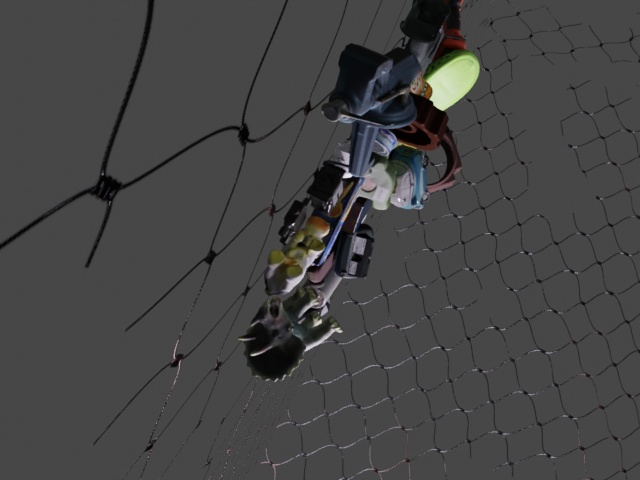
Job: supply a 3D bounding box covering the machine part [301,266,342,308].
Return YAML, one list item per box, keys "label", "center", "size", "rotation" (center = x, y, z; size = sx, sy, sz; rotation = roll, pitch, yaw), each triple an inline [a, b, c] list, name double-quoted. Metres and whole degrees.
- label: "machine part"
  center: [0.012, 0.108, 1.462]
  size: [0.243, 0.079, 0.079]
  rotation: [-52, 166, -51]

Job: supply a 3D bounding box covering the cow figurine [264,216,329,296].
- label: "cow figurine"
  center: [-0.039, 0.030, 0.970]
  size: [0.167, 0.068, 0.098]
  rotation: [-49, 170, -44]

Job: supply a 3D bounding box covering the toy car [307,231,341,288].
- label: "toy car"
  center: [0.019, 0.040, 1.381]
  size: [0.202, 0.053, 0.089]
  rotation: [-52, 148, -51]

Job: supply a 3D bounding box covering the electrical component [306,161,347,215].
- label: "electrical component"
  center: [0.013, -0.088, 0.994]
  size: [0.075, 0.048, 0.119]
  rotation: [-60, 169, -14]

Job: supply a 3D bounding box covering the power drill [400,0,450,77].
- label: "power drill"
  center: [0.190, -0.368, 1.083]
  size: [0.232, 0.086, 0.207]
  rotation: [-62, 167, -15]

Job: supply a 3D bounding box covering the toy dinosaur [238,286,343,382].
- label: "toy dinosaur"
  center: [-0.076, 0.194, 1.110]
  size: [0.192, 0.131, 0.404]
  rotation: [-34, 174, -12]

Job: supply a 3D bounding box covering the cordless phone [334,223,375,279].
- label: "cordless phone"
  center: [0.100, 0.017, 1.424]
  size: [0.184, 0.089, 0.146]
  rotation: [-54, 155, -71]

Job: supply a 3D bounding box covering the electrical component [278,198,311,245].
- label: "electrical component"
  center: [-0.042, -0.038, 0.907]
  size: [0.094, 0.021, 0.063]
  rotation: [-59, 170, -19]

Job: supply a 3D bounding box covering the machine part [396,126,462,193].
- label: "machine part"
  center: [0.297, -0.236, 1.567]
  size: [0.087, 0.201, 0.201]
  rotation: [94, -21, -84]

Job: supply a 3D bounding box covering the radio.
- label: "radio"
  center: [0.109, -0.136, 1.328]
  size: [0.229, 0.073, 0.131]
  rotation: [-59, 169, -34]

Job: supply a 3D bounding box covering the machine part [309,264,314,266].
- label: "machine part"
  center: [-0.002, -0.004, 1.185]
  size: [0.139, 0.039, 0.084]
  rotation: [-60, 176, -27]

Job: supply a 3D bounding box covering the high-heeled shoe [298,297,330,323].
- label: "high-heeled shoe"
  center: [-0.041, 0.182, 1.499]
  size: [0.145, 0.086, 0.249]
  rotation: [62, 29, -42]

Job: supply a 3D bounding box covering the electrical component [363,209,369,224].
- label: "electrical component"
  center: [0.079, -0.026, 1.515]
  size: [0.115, 0.058, 0.134]
  rotation: [-49, 164, -50]

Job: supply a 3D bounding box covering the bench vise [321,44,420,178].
- label: "bench vise"
  center: [0.076, -0.187, 0.838]
  size: [0.240, 0.129, 0.224]
  rotation: [99, 19, -44]

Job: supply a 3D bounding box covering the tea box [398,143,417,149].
- label: "tea box"
  center: [0.259, -0.341, 1.492]
  size: [0.169, 0.098, 0.068]
  rotation: [-61, 170, -1]

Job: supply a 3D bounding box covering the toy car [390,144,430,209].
- label: "toy car"
  center: [0.196, -0.138, 1.277]
  size: [0.103, 0.109, 0.161]
  rotation: [-33, 136, -36]

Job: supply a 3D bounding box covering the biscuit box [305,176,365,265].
- label: "biscuit box"
  center: [0.019, -0.049, 1.091]
  size: [0.202, 0.063, 0.059]
  rotation: [-65, 170, 8]

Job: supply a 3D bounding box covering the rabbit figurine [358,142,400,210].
- label: "rabbit figurine"
  center: [0.113, -0.178, 1.197]
  size: [0.170, 0.121, 0.159]
  rotation: [-80, -179, -50]

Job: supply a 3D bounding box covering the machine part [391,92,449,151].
- label: "machine part"
  center: [0.161, -0.234, 1.026]
  size: [0.056, 0.179, 0.179]
  rotation: [-64, 171, -3]
